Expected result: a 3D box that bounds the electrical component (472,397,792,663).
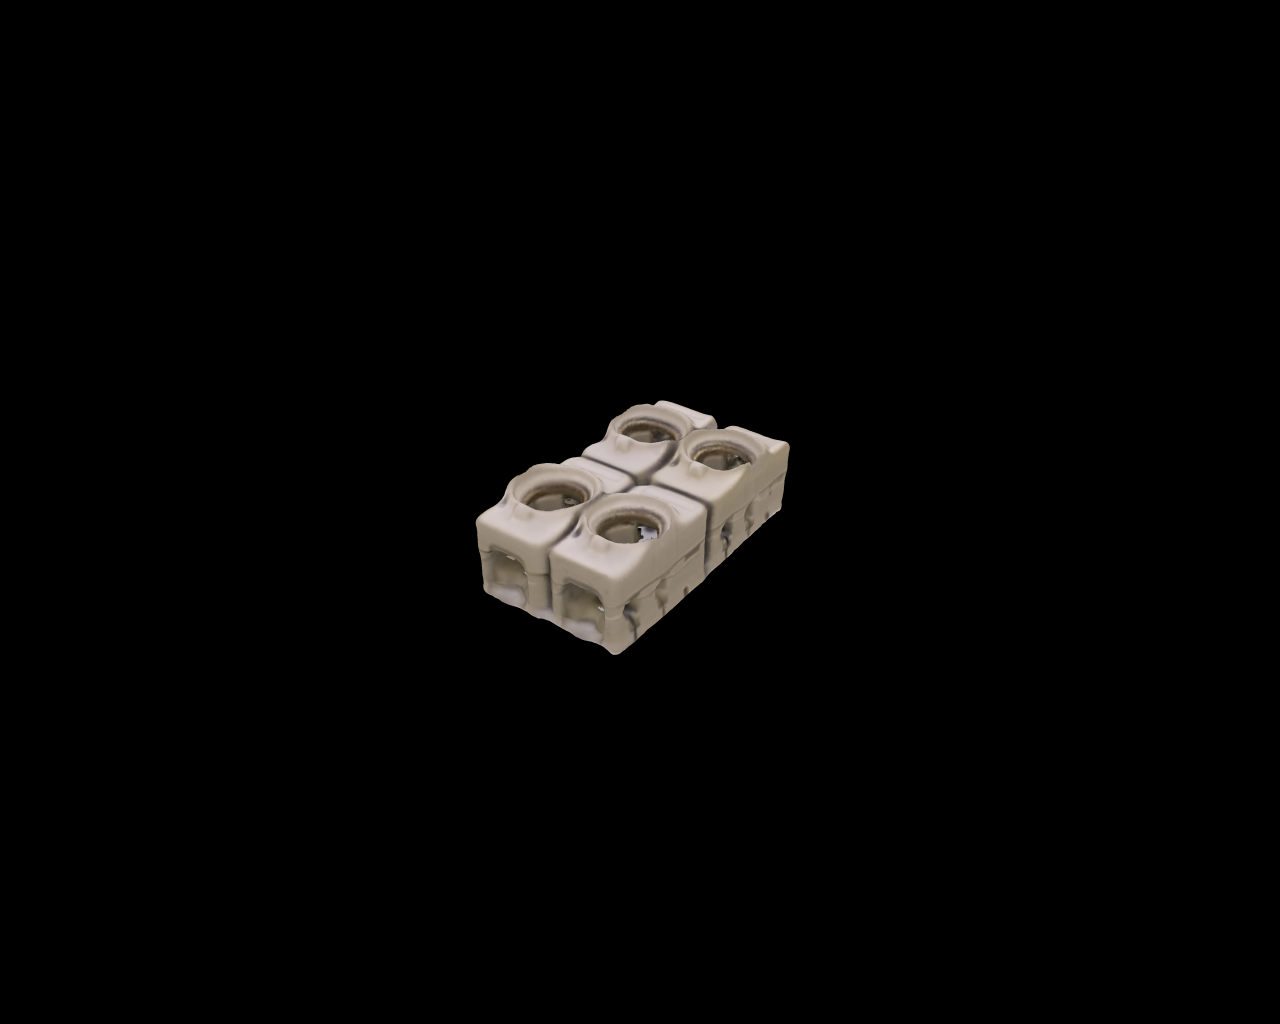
[{"bbox_3d":[0.001,-0.003,0.650,0.105,0.060,0.186,22,40,30],"label":"electrical component"}]
